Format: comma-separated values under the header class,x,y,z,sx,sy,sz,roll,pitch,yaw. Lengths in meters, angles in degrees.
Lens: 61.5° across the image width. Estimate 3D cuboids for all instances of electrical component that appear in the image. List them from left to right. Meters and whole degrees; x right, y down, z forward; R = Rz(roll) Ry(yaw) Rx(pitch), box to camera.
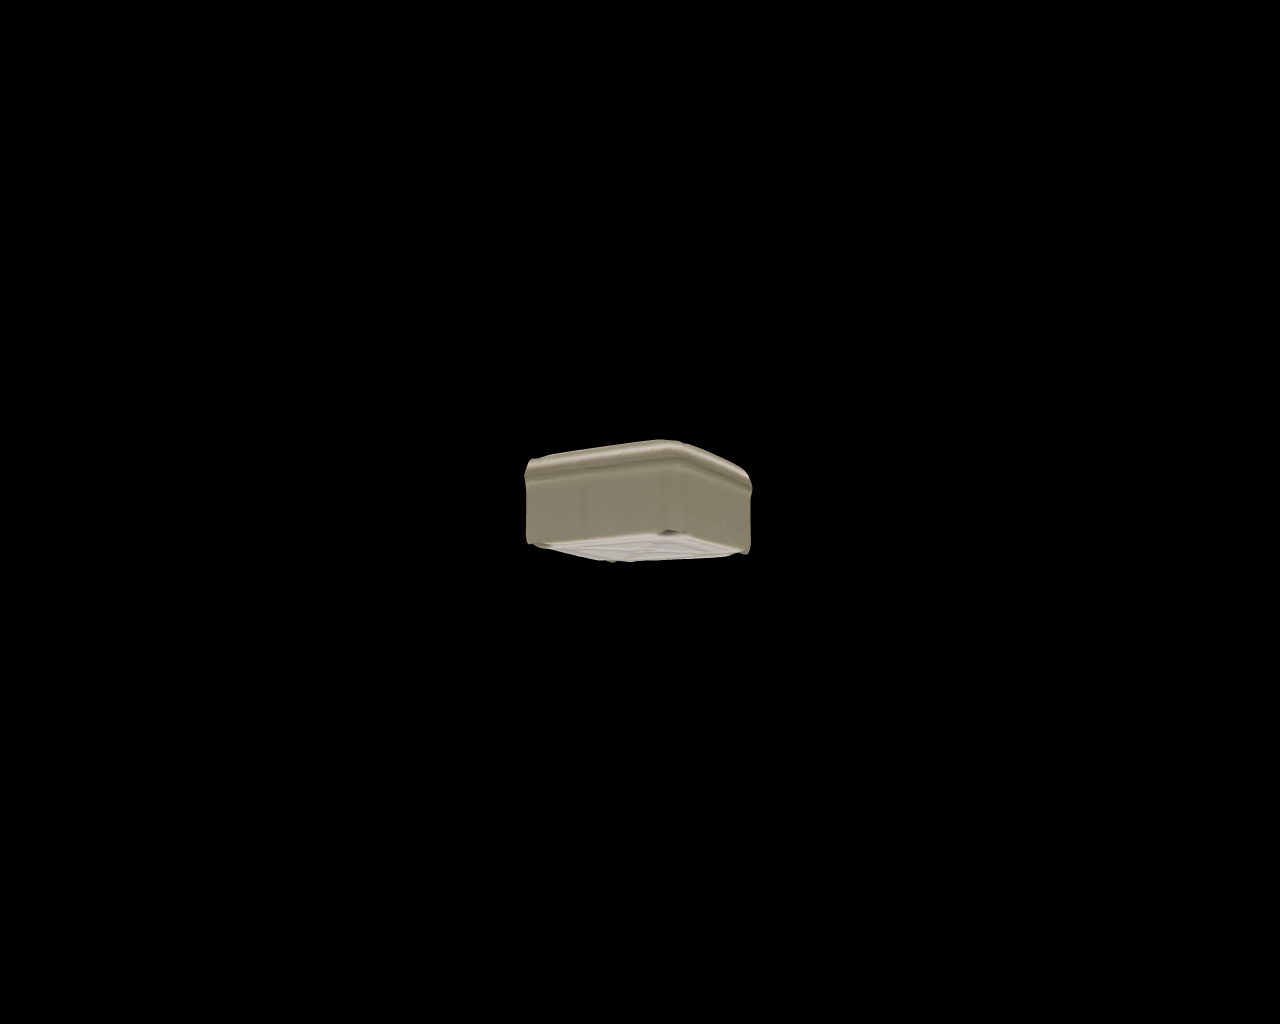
class,x,y,z,sx,sy,sz,roll,pitch,yaw
electrical component,0.001,-0.003,0.650,0.109,0.056,0.109,-5,-11,28
